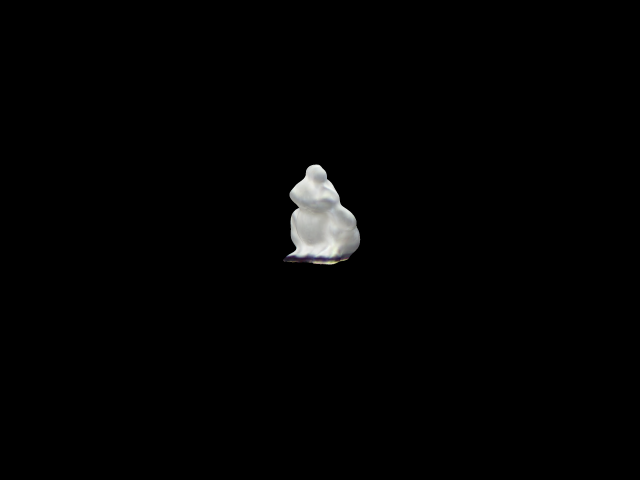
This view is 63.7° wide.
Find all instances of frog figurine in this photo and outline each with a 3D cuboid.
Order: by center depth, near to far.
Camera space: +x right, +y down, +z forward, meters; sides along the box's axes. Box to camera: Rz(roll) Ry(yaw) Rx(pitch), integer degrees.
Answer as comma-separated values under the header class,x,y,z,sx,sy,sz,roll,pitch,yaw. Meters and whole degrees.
class,x,y,z,sx,sy,sz,roll,pitch,yaw
frog figurine,0.003,-0.043,0.850,0.123,0.159,0.137,-1,1,-28
